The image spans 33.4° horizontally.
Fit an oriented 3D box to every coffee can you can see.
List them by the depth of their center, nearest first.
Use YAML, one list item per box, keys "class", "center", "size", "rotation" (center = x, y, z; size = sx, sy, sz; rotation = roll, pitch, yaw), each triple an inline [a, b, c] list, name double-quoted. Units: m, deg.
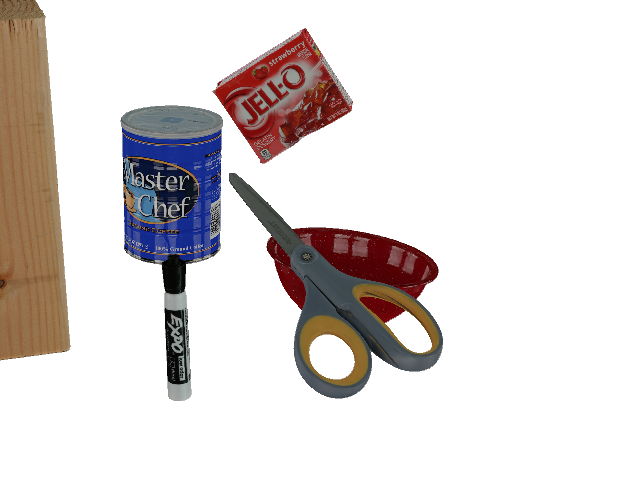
- class: "coffee can"
  center: [-0.153, -0.059, 1.103]
  size: [0.103, 0.140, 0.103]
  rotation: [2, 22, -1]

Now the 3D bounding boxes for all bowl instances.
- class: "bowl"
  center: [0.026, 0.038, 0.997]
  size: [0.162, 0.055, 0.162]
  rotation: [8, 18, -3]

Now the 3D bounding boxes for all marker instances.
- class: "marker"
  center: [-0.112, 0.068, 0.833]
  size: [0.020, 0.121, 0.020]
  rotation: [0, 21, 0]

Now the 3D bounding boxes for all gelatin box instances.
- class: "gelatin box"
  center: [-0.030, -0.115, 0.857]
  size: [0.089, 0.073, 0.030]
  rotation: [-29, 17, 16]

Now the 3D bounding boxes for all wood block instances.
- class: "wood block"
  center: [-0.207, -0.038, 0.643]
  size: [0.090, 0.206, 0.090]
  rotation: [-6, 24, -18]

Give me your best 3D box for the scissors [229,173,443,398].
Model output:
- class: "scissors"
  center: [-0.016, 0.028, 0.664]
  size: [0.202, 0.016, 0.096]
  rotation: [33, 55, 27]
